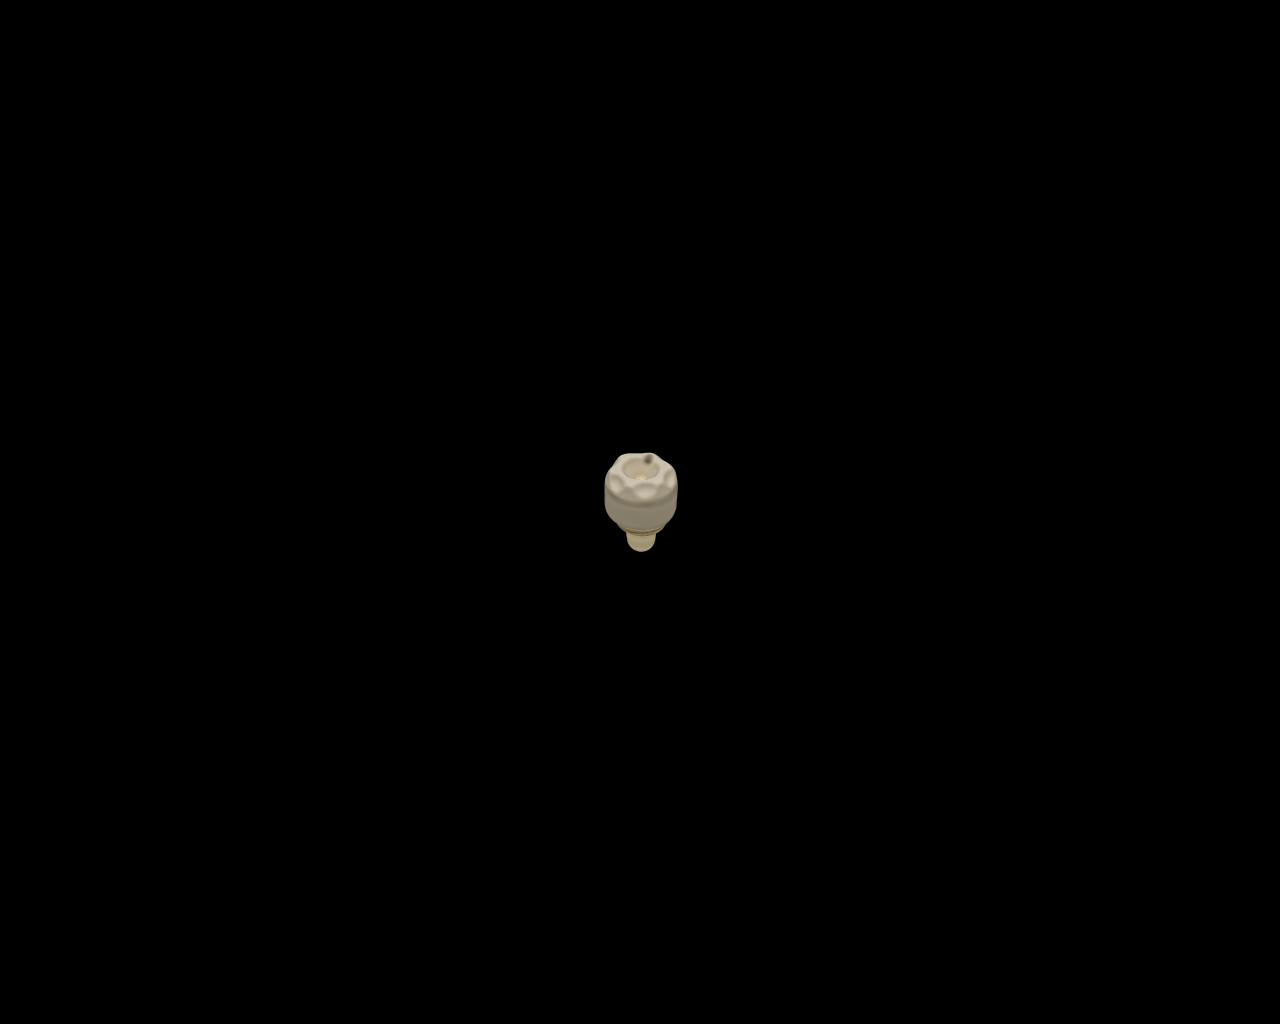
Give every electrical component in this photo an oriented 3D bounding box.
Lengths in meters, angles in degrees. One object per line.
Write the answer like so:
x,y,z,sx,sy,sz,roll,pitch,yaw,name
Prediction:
0.001,-0.003,0.650,0.043,0.062,0.043,0,38,0,electrical component
